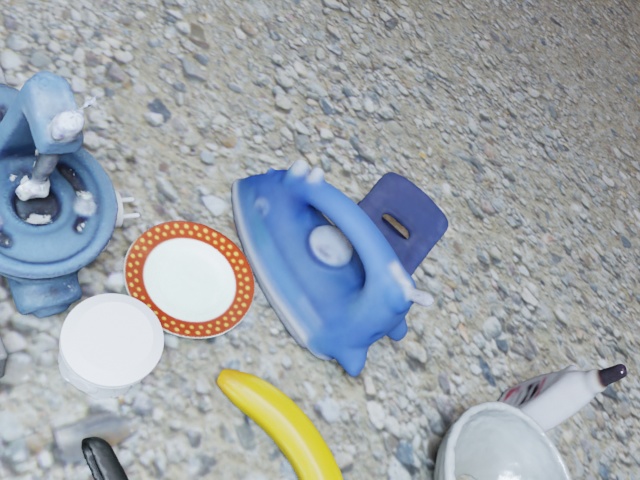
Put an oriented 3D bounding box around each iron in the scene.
[{"bbox_3d":[0.005,0.002,0.596,0.119,0.141,0.258,-29,78,-42],"label":"iron"}]

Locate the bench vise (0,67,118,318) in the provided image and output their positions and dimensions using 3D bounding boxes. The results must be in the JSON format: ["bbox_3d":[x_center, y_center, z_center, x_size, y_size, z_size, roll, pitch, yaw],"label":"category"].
[{"bbox_3d":[-0.236,-0.065,0.434,0.207,0.219,0.122,48,47,5],"label":"bench vise"}]

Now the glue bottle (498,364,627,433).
[{"bbox_3d":[0.259,0.169,0.621,0.037,0.173,0.078,44,47,1],"label":"glue bottle"}]

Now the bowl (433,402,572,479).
[{"bbox_3d":[0.173,0.255,0.575,0.168,0.074,0.167,17,52,-22],"label":"bowl"}]

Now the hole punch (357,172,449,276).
[{"bbox_3d":[0.087,-0.010,0.691,0.109,0.091,0.101,40,47,-2],"label":"hole punch"}]
